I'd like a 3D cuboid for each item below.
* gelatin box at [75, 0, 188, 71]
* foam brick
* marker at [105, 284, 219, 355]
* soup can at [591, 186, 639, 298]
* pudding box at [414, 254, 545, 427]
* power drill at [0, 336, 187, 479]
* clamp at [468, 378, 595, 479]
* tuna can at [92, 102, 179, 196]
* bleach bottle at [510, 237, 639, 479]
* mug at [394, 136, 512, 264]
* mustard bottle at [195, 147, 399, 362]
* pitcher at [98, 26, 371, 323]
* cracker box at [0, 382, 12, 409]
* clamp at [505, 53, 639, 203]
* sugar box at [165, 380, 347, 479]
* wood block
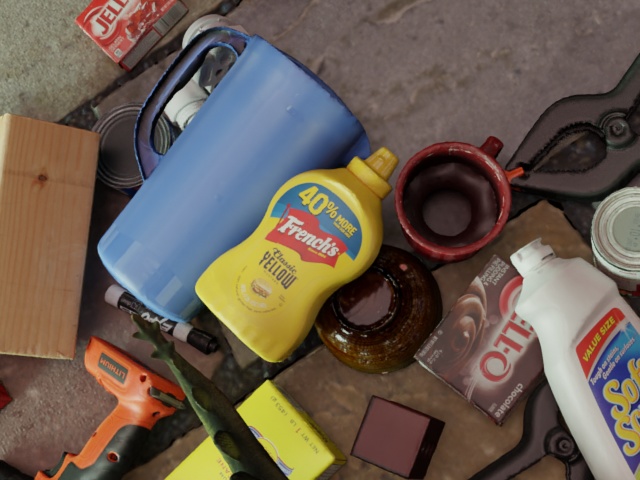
[{"bbox_3d":[-0.187,-0.222,1.054,0.089,0.030,0.073,-46,69,1],"label":"gelatin box"},{"bbox_3d":[0.064,0.161,0.863,0.051,0.078,0.053,19,84,18],"label":"foam brick"},{"bbox_3d":[-0.144,0.073,0.975,0.121,0.020,0.020,25,85,20],"label":"marker"},{"bbox_3d":[0.247,0.003,0.834,0.068,0.102,0.068,-4,75,15],"label":"soup can"},{"bbox_3d":[0.148,0.082,0.877,0.090,0.039,0.113,38,90,20],"label":"pudding box"},{"bbox_3d":[-0.214,0.184,0.938,0.185,0.057,0.187,23,81,38],"label":"power drill"},{"bbox_3d":[0.198,0.174,0.842,0.120,0.039,0.171,35,86,7],"label":"clamp"},{"bbox_3d":[-0.176,-0.086,1.015,0.086,0.033,0.086,-4,76,15],"label":"tuna can"},{"bbox_3d":[0.218,0.114,0.804,0.102,0.068,0.251,-30,80,-11],"label":"bleach bottle"},{"bbox_3d":[0.114,-0.036,0.887,0.093,0.081,0.117,32,82,9],"label":"mug"},{"bbox_3d":[-0.006,0.001,0.866,0.096,0.058,0.191,43,94,14],"label":"mustard bottle"},{"bbox_3d":[-0.088,-0.056,0.933,0.243,0.144,0.149,-49,46,4],"label":"pitcher"},{"bbox_3d":[-0.420,0.120,1.017,0.164,0.072,0.214,-41,68,2],"label":"cracker box"},{"bbox_3d":[0.257,-0.082,0.887,0.210,0.036,0.164,-30,72,7],"label":"clamp"},{"bbox_3d":[-0.073,0.213,0.906,0.176,0.048,0.093,-44,69,1],"label":"sugar box"},{"bbox_3d":[-0.265,0.001,0.966,0.090,0.090,0.206,-9,74,59],"label":"wood block"}]
